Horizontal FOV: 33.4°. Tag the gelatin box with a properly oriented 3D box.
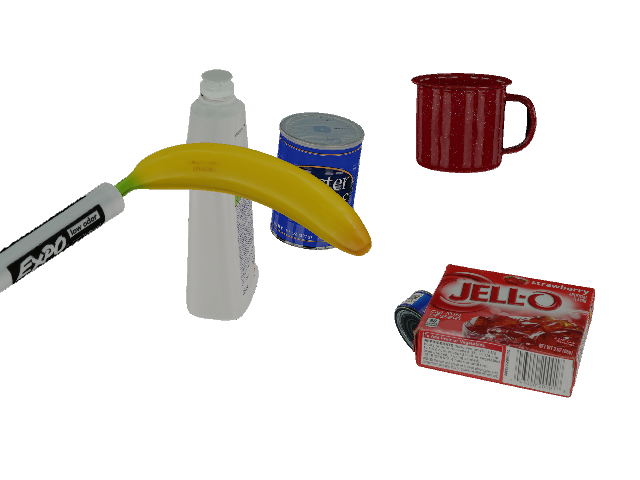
[{"bbox_3d":[0.104,0.048,0.603,0.089,0.030,0.073,10,31,18],"label":"gelatin box"}]

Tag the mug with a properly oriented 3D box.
[{"bbox_3d":[0.143,-0.110,0.998,0.117,0.081,0.093,3,16,12],"label":"mug"}]

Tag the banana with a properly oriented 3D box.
[{"bbox_3d":[-0.054,-0.036,0.797,0.198,0.069,0.037,11,-22,6],"label":"banana"}]

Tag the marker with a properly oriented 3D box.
[{"bbox_3d":[-0.150,0.006,0.547,0.020,0.020,0.120,0,30,44],"label":"marker"}]

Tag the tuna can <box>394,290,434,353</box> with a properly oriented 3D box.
[{"bbox_3d":[0.126,0.103,1.250,0.033,0.086,0.086,-36,16,-24],"label":"tuna can"}]

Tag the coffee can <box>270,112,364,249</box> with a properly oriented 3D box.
[{"bbox_3d":[-0.005,-0.074,1.313,0.102,0.140,0.103,5,28,-3],"label":"coffee can"}]

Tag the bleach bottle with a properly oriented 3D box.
[{"bbox_3d":[-0.097,-0.049,1.041,0.068,0.251,0.102,6,33,5],"label":"bleach bottle"}]
